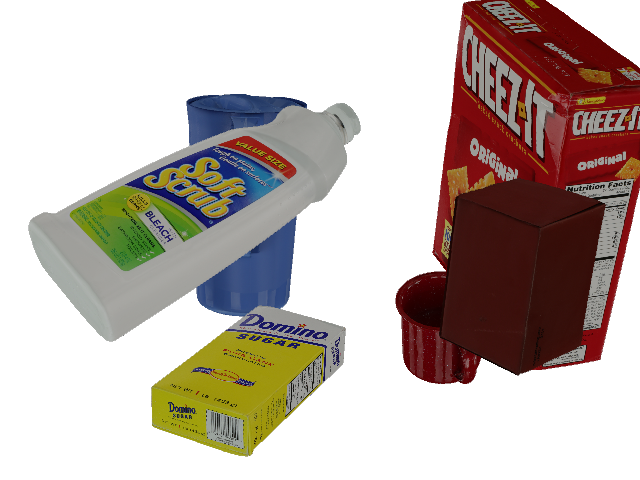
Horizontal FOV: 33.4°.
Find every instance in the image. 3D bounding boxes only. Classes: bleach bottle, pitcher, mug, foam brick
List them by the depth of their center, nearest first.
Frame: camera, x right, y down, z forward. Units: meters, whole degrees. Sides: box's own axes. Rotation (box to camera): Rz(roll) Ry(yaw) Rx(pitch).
[{"bbox_3d":[0.096,0.015,0.513,0.052,0.078,0.051,-16,30,-40],"label":"foam brick"},{"bbox_3d":[-0.078,-0.034,0.780,0.250,0.103,0.068,-35,-25,-23],"label":"bleach bottle"},{"bbox_3d":[0.128,0.098,1.080,0.093,0.081,0.117,-16,38,-15],"label":"mug"},{"bbox_3d":[-0.085,-0.040,1.199,0.145,0.243,0.148,15,20,39],"label":"pitcher"}]

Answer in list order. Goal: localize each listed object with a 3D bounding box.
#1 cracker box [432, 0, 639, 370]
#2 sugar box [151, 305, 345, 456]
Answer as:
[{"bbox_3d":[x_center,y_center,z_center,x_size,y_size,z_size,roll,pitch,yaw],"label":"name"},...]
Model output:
[{"bbox_3d":[0.146,-0.041,0.750,0.072,0.214,0.164,-8,34,-16],"label":"cracker box"},{"bbox_3d":[-0.057,0.113,0.911,0.093,0.048,0.176,13,28,23],"label":"sugar box"}]
